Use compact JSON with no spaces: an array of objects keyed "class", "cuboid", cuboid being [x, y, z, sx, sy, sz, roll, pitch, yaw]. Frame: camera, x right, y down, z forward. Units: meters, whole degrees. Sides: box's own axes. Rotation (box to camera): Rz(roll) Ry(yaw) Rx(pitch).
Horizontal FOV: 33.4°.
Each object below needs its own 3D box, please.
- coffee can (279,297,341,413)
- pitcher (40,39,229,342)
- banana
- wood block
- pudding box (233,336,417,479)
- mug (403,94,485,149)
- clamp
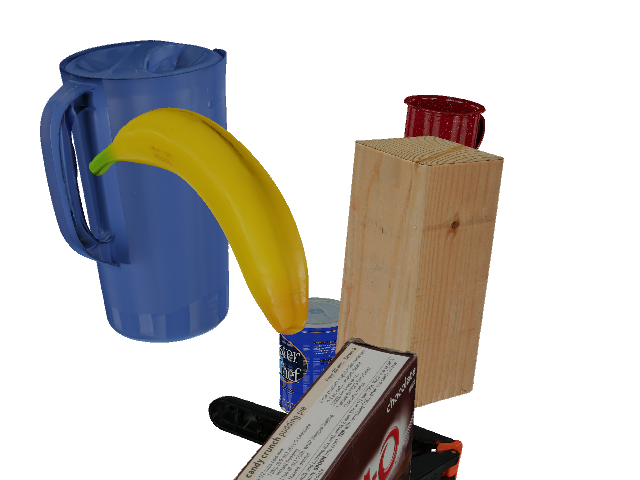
[{"class":"coffee can","cuboid":[-0.007,0.162,1.480,0.103,0.140,0.103,0,17,0]},{"class":"pitcher","cuboid":[-0.145,-0.038,0.890,0.149,0.243,0.145,-6,23,-9]},{"class":"banana","cuboid":[-0.060,-0.026,0.598,0.037,0.070,0.198,0,29,-45]},{"class":"wood block","cuboid":[0.080,0.025,0.891,0.090,0.206,0.090,-8,21,-37]},{"class":"pudding box","cuboid":[0.005,0.109,0.463,0.039,0.090,0.113,14,33,20]},{"class":"mug","cuboid":[0.147,-0.120,1.235,0.117,0.081,0.093,-13,26,-41]},{"class":"clamp","cuboid":[0.007,0.148,0.687,0.171,0.039,0.120,4,34,0]}]
